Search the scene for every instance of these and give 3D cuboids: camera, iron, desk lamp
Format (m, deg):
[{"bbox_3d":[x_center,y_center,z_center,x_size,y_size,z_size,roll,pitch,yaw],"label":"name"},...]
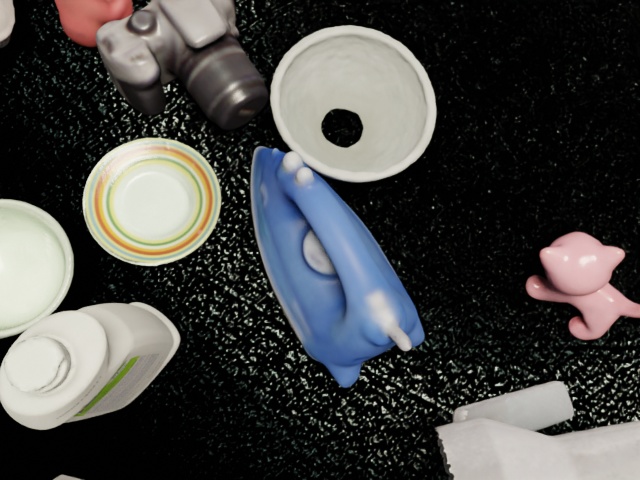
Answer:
[{"bbox_3d":[-0.125,-0.175,0.568,0.143,0.100,0.137,-35,85,-14],"label":"camera"},{"bbox_3d":[0.005,0.002,0.529,0.119,0.141,0.258,-29,84,-13],"label":"iron"},{"bbox_3d":[0.179,0.188,0.480,0.203,0.213,0.118,-14,80,-11],"label":"desk lamp"}]

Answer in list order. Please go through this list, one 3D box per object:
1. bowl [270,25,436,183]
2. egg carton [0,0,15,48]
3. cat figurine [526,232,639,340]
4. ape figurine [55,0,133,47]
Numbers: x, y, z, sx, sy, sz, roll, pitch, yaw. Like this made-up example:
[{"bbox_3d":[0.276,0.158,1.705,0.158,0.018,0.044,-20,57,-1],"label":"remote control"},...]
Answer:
[{"bbox_3d":[0.031,-0.130,0.596,0.167,0.074,0.167,2,78,-9],"label":"bowl"},{"bbox_3d":[-0.363,-0.256,0.563,0.107,0.069,0.150,-16,81,-12],"label":"egg carton"},{"bbox_3d":[0.269,0.040,0.575,0.128,0.117,0.067,39,75,1],"label":"cat figurine"},{"bbox_3d":[-0.233,-0.244,0.570,0.078,0.092,0.076,31,75,-1],"label":"ape figurine"}]
